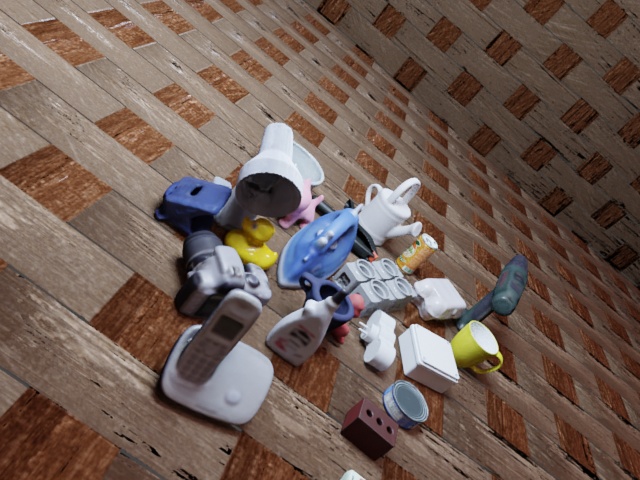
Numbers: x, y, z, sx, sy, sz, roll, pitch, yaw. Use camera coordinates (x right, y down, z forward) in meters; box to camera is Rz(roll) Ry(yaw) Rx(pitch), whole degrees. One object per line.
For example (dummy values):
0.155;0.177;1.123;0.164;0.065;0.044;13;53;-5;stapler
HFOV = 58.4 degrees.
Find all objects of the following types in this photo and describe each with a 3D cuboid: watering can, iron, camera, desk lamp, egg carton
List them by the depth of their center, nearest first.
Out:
-0.160;0.049;0.933;0.144;0.100;0.136;13;40;-43;camera
-0.120;-0.108;1.078;0.118;0.213;0.203;27;32;-27;desk lamp
0.011;0.004;1.166;0.118;0.141;0.259;43;28;2;iron
0.288;0.148;1.395;0.151;0.069;0.107;4;46;-49;egg carton
0.186;-0.077;1.442;0.173;0.193;0.101;44;28;2;watering can

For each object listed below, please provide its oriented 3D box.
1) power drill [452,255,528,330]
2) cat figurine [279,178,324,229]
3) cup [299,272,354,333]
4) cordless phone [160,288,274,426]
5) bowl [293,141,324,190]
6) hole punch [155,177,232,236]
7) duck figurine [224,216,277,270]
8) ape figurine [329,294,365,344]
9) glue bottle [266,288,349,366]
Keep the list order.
0.433;0.143;1.439;0.075;0.208;0.230;42;28;0;power drill
-0.042;-0.082;1.241;0.128;0.117;0.067;2;48;-50;cat figurine
-0.010;0.123;1.027;0.118;0.094;0.092;45;28;4;cup
-0.112;0.153;0.762;0.148;0.184;0.094;29;31;-23;cordless phone
-0.076;-0.168;1.361;0.168;0.074;0.167;31;30;-20;bowl
-0.224;-0.069;1.023;0.101;0.091;0.108;36;29;-11;hole punch
-0.116;0.000;1.071;0.105;0.086;0.077;39;28;-7;duck figurine
0.049;0.138;1.083;0.076;0.092;0.078;46;28;7;ape figurine
-0.012;0.133;0.929;0.078;0.173;0.037;36;29;-11;glue bottle
